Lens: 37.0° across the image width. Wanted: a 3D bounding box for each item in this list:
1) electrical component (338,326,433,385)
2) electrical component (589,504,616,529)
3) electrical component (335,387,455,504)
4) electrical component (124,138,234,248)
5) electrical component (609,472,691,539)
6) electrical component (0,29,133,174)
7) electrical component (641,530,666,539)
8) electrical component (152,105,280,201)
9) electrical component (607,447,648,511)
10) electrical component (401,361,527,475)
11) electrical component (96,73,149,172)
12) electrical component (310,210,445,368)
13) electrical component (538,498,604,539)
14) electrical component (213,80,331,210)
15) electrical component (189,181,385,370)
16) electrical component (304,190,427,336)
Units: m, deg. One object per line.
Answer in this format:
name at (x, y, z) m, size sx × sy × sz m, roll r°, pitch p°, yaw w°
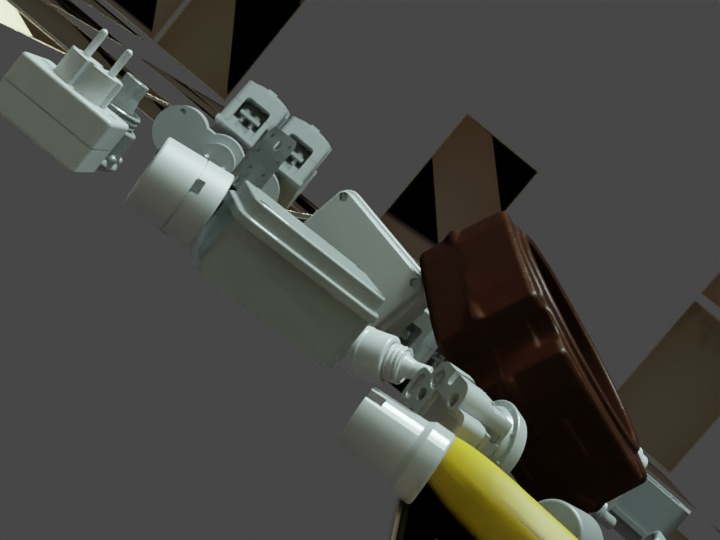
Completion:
electrical component at (0.018, 0.059, 0.705) m, size 0.061 × 0.035 × 0.035 m, roll 18°, pitch -5°, yaw 24°
electrical component at (0.185, 0.190, 0.877) m, size 0.061 × 0.035 × 0.035 m, roll 41°, pitch 4°, yaw -16°
electrical component at (0.016, 0.083, 0.518) m, size 0.046 × 0.040 × 0.040 m, roll 34°, pitch 4°, yaw 7°
electrical component at (-0.113, -0.049, 0.668) m, size 0.047 × 0.055 × 0.055 m, roll 35°, pitch 5°, yaw -13°
electrical component at (0.259, 0.220, 1.049) m, size 0.113 × 0.057 × 0.078 m, roll 41°, pitch 5°, yaw 21°
electrical component at (-0.167, -0.106, 0.638) m, size 0.066 × 0.076 × 0.047 m, roll 40°, pitch 4°, yaw -2°
electrical component at (0.229, 0.231, 0.794) m, size 0.065 × 0.044 × 0.044 m, roll 45°, pitch 5°, yaw 8°
electrical component at (-0.136, -0.102, 1.014) m, size 0.138 × 0.052 × 0.073 m, roll 39°, pitch 4°, yaw -8°
electrical component at (0.197, 0.162, 0.971) m, size 0.057 × 0.078 × 0.113 m, roll 37°, pitch 5°, yaw -21°
electrical component at (0.064, 0.097, 0.659) m, size 0.057 × 0.058 × 0.078 m, roll 35°, pitch 6°, yaw -24°
electrical component at (-0.161, -0.097, 0.688) m, size 0.048 × 0.062 × 0.048 m, roll 39°, pitch 4°, yaw -4°
electrical component at (0.017, 0.022, 0.995) m, size 0.105 × 0.060 × 0.186 m, roll 36°, pitch 5°, yaw -38°
electrical component at (0.123, 0.159, 0.626) m, size 0.040 × 0.040 × 0.078 m, roll 43°, pitch 5°, yaw 40°
electrical component at (-0.098, -0.123, 1.135) m, size 0.105 × 0.060 × 0.186 m, roll 40°, pitch -14°, yaw -3°
electrical component at (-0.047, 0.002, 0.687) m, size 0.113 × 0.057 × 0.078 m, roll 38°, pitch 5°, yaw -19°
electrical component at (0.000, 0.000, 0.874) m, size 0.113 × 0.078 × 0.057 m, roll 51°, pitch 5°, yaw 19°
